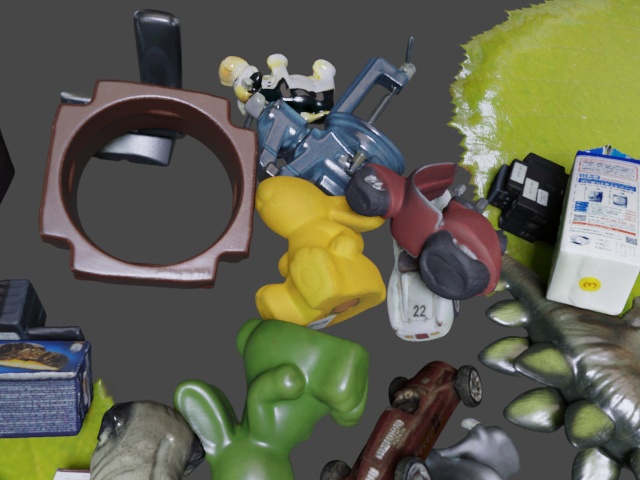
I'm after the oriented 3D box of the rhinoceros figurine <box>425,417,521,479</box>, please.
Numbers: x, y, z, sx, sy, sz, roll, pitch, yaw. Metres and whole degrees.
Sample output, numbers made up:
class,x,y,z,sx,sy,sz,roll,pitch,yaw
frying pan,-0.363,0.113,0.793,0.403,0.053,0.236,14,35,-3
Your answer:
class,x,y,z,sx,sy,sz,roll,pitch,yaw
rhinoceros figurine,0.090,0.224,0.454,0.190,0.112,0.073,-25,93,-12

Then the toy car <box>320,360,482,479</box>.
class,x,y,z,sx,sy,sz,roll,pitch,yaw
toy car,0.073,0.163,0.464,0.202,0.089,0.053,-28,99,-52

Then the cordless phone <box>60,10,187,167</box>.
class,x,y,z,sx,sy,sz,roll,pitch,yaw
cordless phone,-0.225,-0.180,0.617,0.147,0.184,0.089,6,53,-9

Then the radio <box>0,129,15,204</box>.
class,x,y,z,sx,sy,sz,roll,pitch,yaw
radio,-0.457,-0.064,0.548,0.230,0.073,0.131,4,54,-10

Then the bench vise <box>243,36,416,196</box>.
class,x,y,z,sx,sy,sz,roll,pitch,yaw
bench vise,0.030,-0.145,0.675,0.224,0.129,0.240,36,78,4

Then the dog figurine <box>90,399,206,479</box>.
class,x,y,z,sx,sy,sz,roll,pitch,yaw
dog figurine,-0.098,0.213,0.362,0.172,0.121,0.190,26,49,-7

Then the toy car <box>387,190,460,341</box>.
class,x,y,z,sx,sy,sz,roll,pitch,yaw
toy car,0.118,0.020,0.614,0.074,0.056,0.202,-11,50,26

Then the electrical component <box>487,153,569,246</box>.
class,x,y,z,sx,sy,sz,roll,pitch,yaw
electrical component,0.301,-0.054,0.731,0.134,0.058,0.115,26,51,7

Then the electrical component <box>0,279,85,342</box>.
class,x,y,z,sx,sy,sz,roll,pitch,yaw
electrical component,-0.279,0.072,0.491,0.119,0.074,0.048,-1,55,-9

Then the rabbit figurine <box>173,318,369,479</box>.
class,x,y,z,sx,sy,sz,roll,pitch,yaw
rabbit figurine,-0.047,0.158,0.463,0.159,0.121,0.170,20,67,5

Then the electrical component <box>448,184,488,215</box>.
class,x,y,z,sx,sy,sz,roll,pitch,yaw
electrical component,0.183,-0.036,0.711,0.063,0.021,0.094,35,54,13

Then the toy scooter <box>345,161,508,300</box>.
class,x,y,z,sx,sy,sz,roll,pitch,yaw
toy scooter,0.126,-0.027,0.560,0.184,0.075,0.135,44,48,19

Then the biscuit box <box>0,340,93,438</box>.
class,x,y,z,sx,sy,sz,roll,pitch,yaw
biscuit box,-0.301,0.122,0.446,0.203,0.062,0.059,3,18,-12

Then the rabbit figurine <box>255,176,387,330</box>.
class,x,y,z,sx,sy,sz,roll,pitch,yaw
rabbit figurine,-0.001,-0.002,0.578,0.162,0.121,0.173,-16,64,-32

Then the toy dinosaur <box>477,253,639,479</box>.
class,x,y,z,sx,sy,sz,roll,pitch,yaw
toy dinosaur,0.284,0.128,0.568,0.198,0.105,0.472,-18,50,-20

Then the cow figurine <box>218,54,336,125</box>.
class,x,y,z,sx,sy,sz,roll,pitch,yaw
cow figurine,-0.059,-0.203,0.751,0.167,0.068,0.098,3,60,-10

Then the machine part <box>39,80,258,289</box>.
class,x,y,z,sx,sy,sz,roll,pitch,yaw
machine part,-0.170,-0.052,0.560,0.201,0.087,0.201,5,79,-15
